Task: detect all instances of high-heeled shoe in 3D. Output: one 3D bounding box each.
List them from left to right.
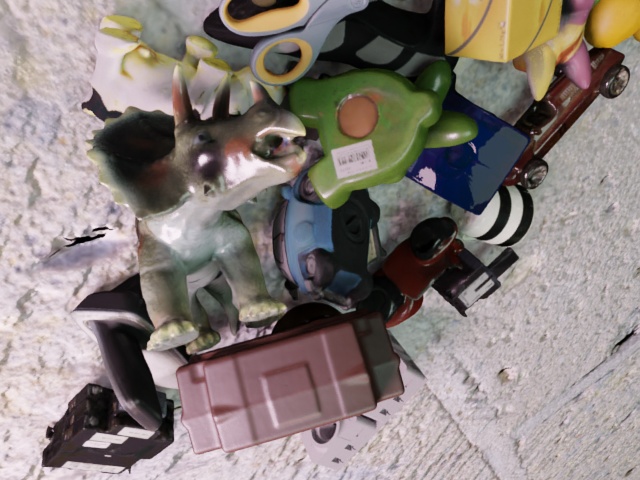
[{"bbox_3d":[0.021,-0.188,0.527,0.249,0.086,0.145,-8,157,-2],"label":"high-heeled shoe"}]

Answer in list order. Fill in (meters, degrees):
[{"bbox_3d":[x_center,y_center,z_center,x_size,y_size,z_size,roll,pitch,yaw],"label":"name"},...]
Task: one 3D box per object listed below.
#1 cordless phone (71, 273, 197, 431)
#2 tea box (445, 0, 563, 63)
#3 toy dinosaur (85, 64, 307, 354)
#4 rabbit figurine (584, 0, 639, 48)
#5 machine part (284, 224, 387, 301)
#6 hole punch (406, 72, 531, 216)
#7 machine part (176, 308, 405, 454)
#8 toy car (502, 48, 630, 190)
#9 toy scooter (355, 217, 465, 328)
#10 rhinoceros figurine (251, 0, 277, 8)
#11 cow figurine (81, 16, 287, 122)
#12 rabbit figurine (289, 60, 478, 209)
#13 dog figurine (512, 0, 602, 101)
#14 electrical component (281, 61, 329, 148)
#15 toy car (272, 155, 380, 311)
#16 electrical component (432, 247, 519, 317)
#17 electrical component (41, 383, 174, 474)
[{"bbox_3d":[-0.171,0.133,0.545,0.089,0.184,0.146,-34,130,-9],"label":"cordless phone"},{"bbox_3d":[0.161,-0.250,0.457,0.098,0.068,0.169,-34,132,-32],"label":"tea box"},{"bbox_3d":[-0.115,0.001,0.500,0.131,0.192,0.405,-14,170,-17],"label":"toy dinosaur"},{"bbox_3d":[0.368,-0.280,0.593,0.173,0.122,0.162,-27,124,-8],"label":"rabbit figurine"},{"bbox_3d":[0.018,0.025,0.667,0.139,0.039,0.084,-29,138,-10],"label":"machine part"},{"bbox_3d":[0.160,-0.102,0.617,0.116,0.092,0.142,20,115,-22],"label":"hole punch"},{"bbox_3d":[-0.029,0.131,0.536,0.201,0.087,0.201,-15,171,-4],"label":"machine part"},{"bbox_3d":[0.278,-0.152,0.649,0.053,0.089,0.202,29,106,-41],"label":"toy car"},{"bbox_3d":[0.131,0.042,0.712,0.135,0.075,0.183,-6,138,-52],"label":"toy scooter"},{"bbox_3d":[0.012,-0.256,0.439,0.190,0.112,0.073,-11,147,-6],"label":"rhinoceros figurine"},{"bbox_3d":[-0.116,-0.126,0.477,0.167,0.068,0.098,9,124,-28],"label":"cow figurine"},{"bbox_3d":[0.062,-0.115,0.529,0.159,0.170,0.121,-24,89,15],"label":"rabbit figurine"},{"bbox_3d":[0.254,-0.251,0.524,0.108,0.192,0.219,-20,112,-23],"label":"dog figurine"},{"bbox_3d":[-0.024,-0.131,0.552,0.063,0.021,0.094,11,115,-32],"label":"electrical component"},{"bbox_3d":[-0.001,-0.002,0.591,0.103,0.161,0.109,-15,153,40],"label":"toy car"},{"bbox_3d":[0.227,0.048,0.782,0.119,0.048,0.074,-48,130,7],"label":"electrical component"},{"bbox_3d":[-0.239,0.219,0.628,0.134,0.058,0.114,-40,135,25],"label":"electrical component"}]
